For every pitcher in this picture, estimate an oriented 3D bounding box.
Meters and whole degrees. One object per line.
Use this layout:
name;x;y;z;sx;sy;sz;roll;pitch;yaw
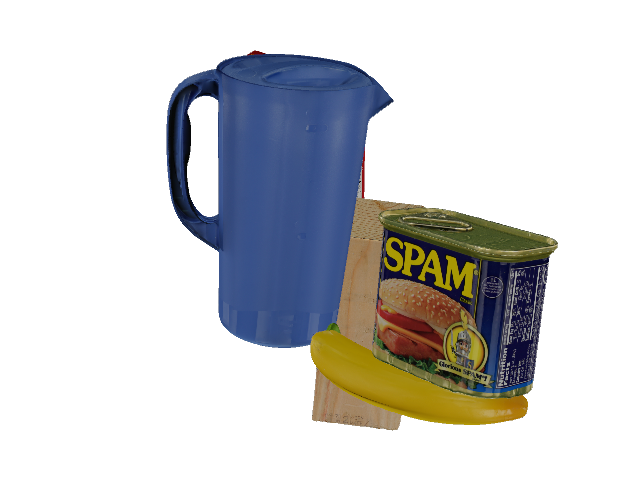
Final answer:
pitcher;-0.040;-0.035;0.925;0.149;0.243;0.144;19;25;32

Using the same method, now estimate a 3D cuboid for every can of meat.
can of meat;0.075;0.033;0.591;0.057;0.084;0.102;-7;17;-39

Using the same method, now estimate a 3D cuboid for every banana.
banana;0.057;0.101;0.805;0.198;0.037;0.069;20;38;39

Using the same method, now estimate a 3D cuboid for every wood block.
wood block;0.046;0.072;1.044;0.090;0.206;0.090;6;26;1

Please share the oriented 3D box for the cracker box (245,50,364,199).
cracker box;-0.032;-0.098;1.265;0.164;0.214;0.072;22;41;30
